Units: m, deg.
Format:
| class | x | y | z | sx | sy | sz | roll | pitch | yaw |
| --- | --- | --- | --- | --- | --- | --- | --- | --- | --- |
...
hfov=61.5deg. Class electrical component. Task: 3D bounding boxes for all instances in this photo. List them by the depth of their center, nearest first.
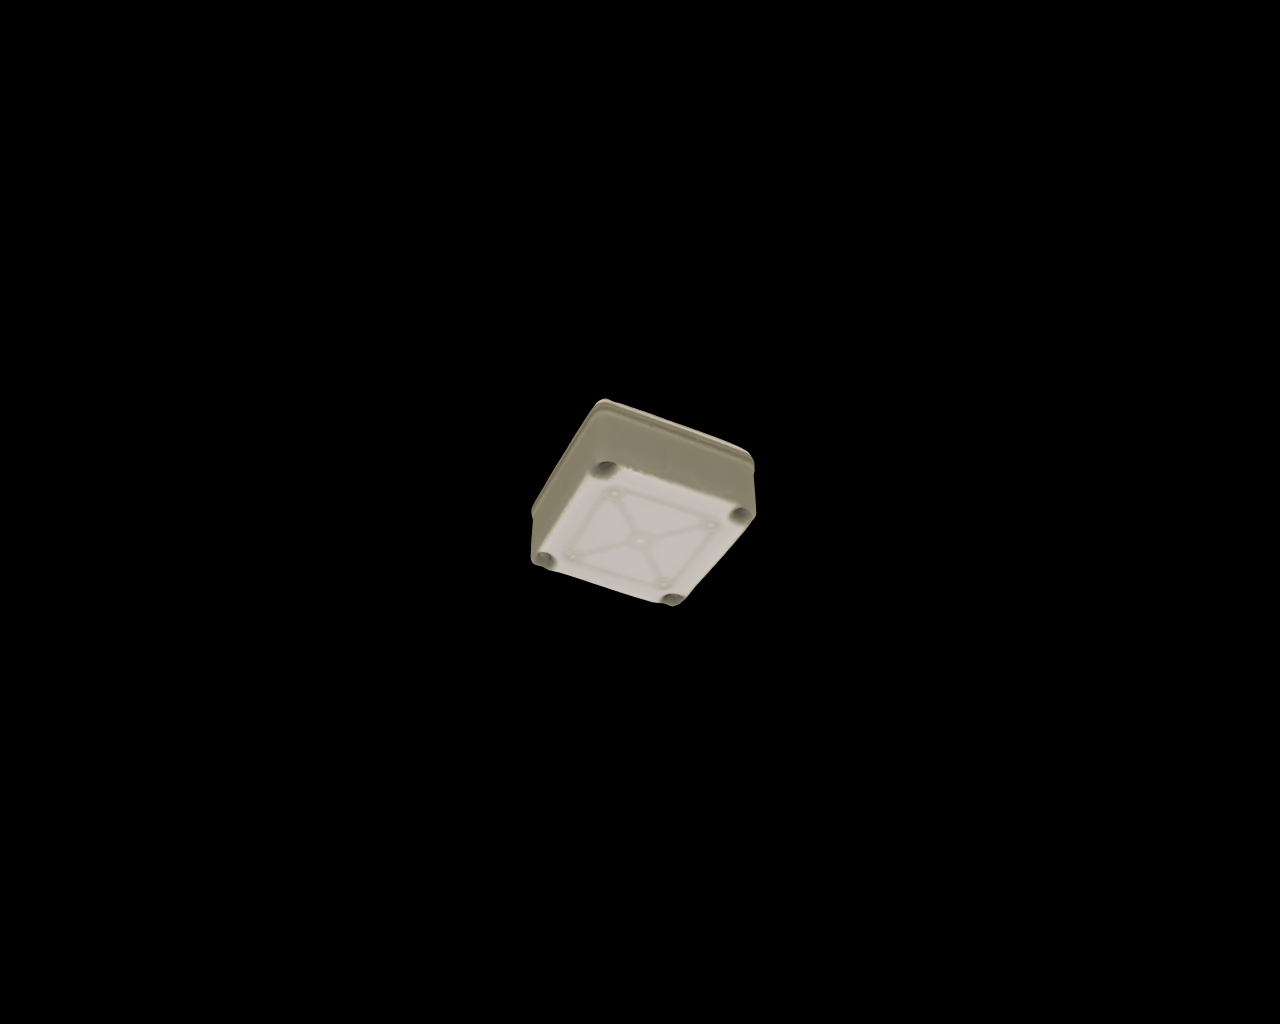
| class | x | y | z | sx | sy | sz | roll | pitch | yaw |
| --- | --- | --- | --- | --- | --- | --- | --- | --- | --- |
| electrical component | 0.001 | -0.003 | 0.650 | 0.109 | 0.056 | 0.108 | 19 | -46 | -19 |
